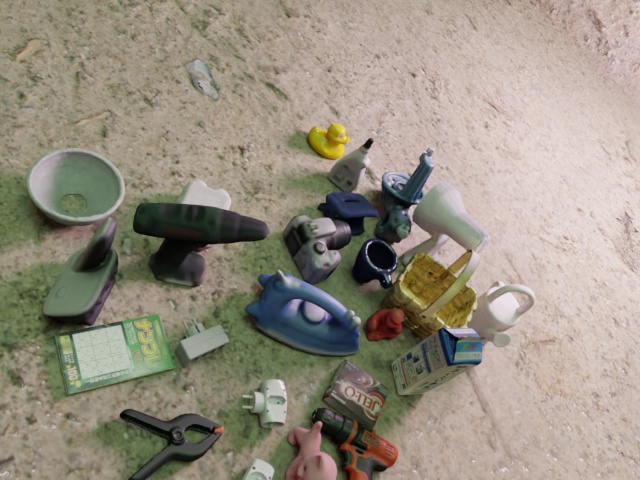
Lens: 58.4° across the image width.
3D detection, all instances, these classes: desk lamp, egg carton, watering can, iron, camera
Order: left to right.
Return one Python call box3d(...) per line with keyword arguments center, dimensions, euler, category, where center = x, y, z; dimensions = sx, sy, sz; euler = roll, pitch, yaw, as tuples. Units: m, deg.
box3d(center=(-0.247, -0.054, 1.176), dimensions=(0.107, 0.069, 0.150), euler=(22, 52, -14), category="egg carton")
box3d(center=(-0.007, 0.143, 1.129), dimensions=(0.259, 0.141, 0.119), euler=(27, 51, -11), category="iron")
box3d(center=(0.012, 0.004, 1.257), dimensions=(0.137, 0.100, 0.143), euler=(-13, 67, -34), category="camera")
box3d(center=(0.287, -0.002, 1.337), dimensions=(0.118, 0.213, 0.203), euler=(-24, 73, -37), category="desk lamp")
box3d(center=(0.409, 0.165, 1.306), dimensions=(0.101, 0.193, 0.172), euler=(7, 56, -24), category="watering can")

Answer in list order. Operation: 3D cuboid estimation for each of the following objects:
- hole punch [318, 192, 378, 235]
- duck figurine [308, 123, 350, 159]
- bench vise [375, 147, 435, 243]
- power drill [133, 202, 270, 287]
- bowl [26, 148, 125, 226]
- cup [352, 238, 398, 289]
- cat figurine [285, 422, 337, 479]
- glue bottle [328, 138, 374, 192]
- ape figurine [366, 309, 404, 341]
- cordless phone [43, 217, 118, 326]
box3d(center=(0.067, -0.073, 1.345), dimensions=(0.109, 0.091, 0.101), euler=(-4, 62, -30), category="hole punch")
box3d(center=(0.027, -0.263, 1.452), dimensions=(0.105, 0.086, 0.077), euler=(31, 50, -7), category="duck figurine")
box3d(center=(0.219, -0.104, 1.363), dimensions=(0.122, 0.219, 0.207), euler=(2, 59, -27), category="bench vise")
box3d(center=(-0.231, 0.004, 1.055), dimensions=(0.230, 0.208, 0.075), euler=(12, 54, -21), category="power drill")
box3d(center=(-0.459, -0.087, 1.079), dimensions=(0.168, 0.074, 0.167), euler=(14, 54, -20), category="bowl")
box3d(center=(0.119, 0.068, 1.277), dimensions=(0.092, 0.094, 0.117), euler=(-5, 62, -31), category="cup")
box3d(center=(-0.008, 0.379, 0.988), dimensions=(0.067, 0.117, 0.128), euler=(14, 54, -20), category="cat figurine")
box3d(center=(0.085, -0.186, 1.376), dimensions=(0.078, 0.173, 0.037), euler=(40, 49, 1), category="glue bottle")
box3d(center=(0.146, 0.175, 1.224), dimensions=(0.078, 0.092, 0.076), euler=(32, 50, -6), category="ape figurine")
box3d(center=(-0.390, 0.050, 0.953), dimensions=(0.094, 0.184, 0.147), euler=(20, 52, -15), category="cordless phone")
